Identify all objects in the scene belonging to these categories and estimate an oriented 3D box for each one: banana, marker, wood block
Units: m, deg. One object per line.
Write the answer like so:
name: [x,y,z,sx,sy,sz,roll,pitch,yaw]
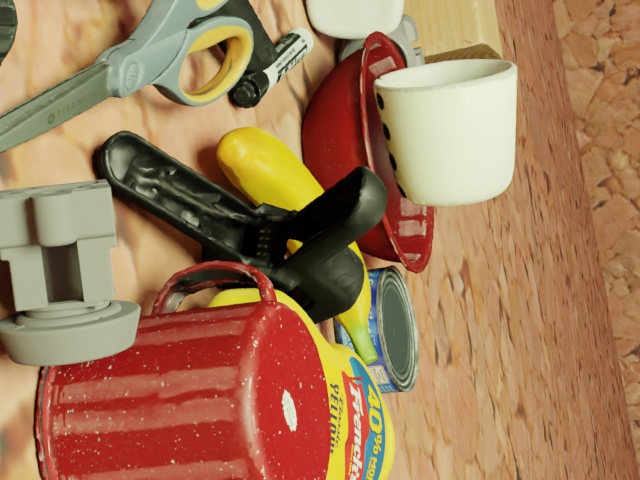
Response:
banana: [-0.008,-0.009,0.590,0.197,0.037,0.070,55,5,-45]
marker: [-0.028,-0.102,0.627,0.121,0.020,0.020,-60,137,-62]
wood block: [0.096,-0.256,0.941,0.090,0.091,0.206,1,80,-70]

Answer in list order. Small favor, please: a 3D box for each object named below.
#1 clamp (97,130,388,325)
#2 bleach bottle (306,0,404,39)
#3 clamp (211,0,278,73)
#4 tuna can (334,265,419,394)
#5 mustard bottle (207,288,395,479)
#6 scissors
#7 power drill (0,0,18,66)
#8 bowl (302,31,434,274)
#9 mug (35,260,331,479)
clamp: [-0.032,-0.001,0.487,0.171,0.120,0.039,89,20,-67]
bleach bottle: [0.035,-0.251,0.805,0.250,0.068,0.102,-80,171,-54]
clamp: [-0.068,-0.168,0.483,0.209,0.036,0.164,-6,100,-65]
tuna can: [0.039,0.061,0.718,0.086,0.034,0.086,-9,90,-71]
mustard bottle: [-0.005,0.097,0.541,0.191,0.058,0.096,45,46,-60]
scissors: [-0.074,-0.087,0.428,0.201,0.016,0.096,-27,133,-65]
power drill: [-0.121,0.011,0.257,0.184,0.057,0.187,-23,100,-66]
bowl: [0.030,-0.054,0.712,0.162,0.055,0.162,-9,90,-71]
mug: [-0.045,0.058,0.409,0.093,0.082,0.117,60,28,-45]
